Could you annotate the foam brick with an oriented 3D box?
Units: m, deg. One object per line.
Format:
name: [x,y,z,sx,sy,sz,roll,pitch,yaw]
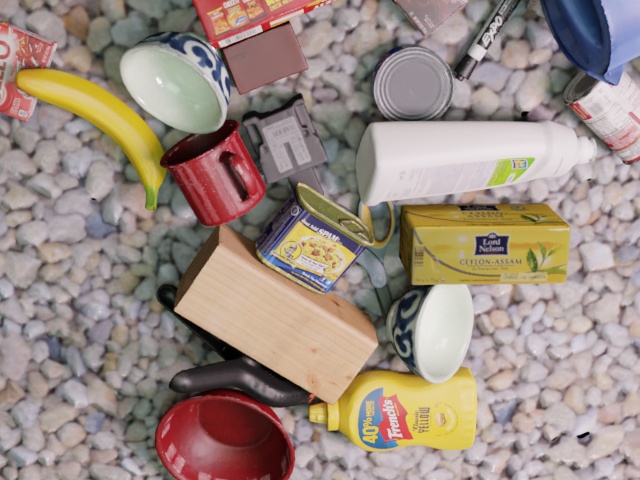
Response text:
foam brick: [-0.058,-0.191,1.109,0.078,0.051,0.053,-20,106,2]

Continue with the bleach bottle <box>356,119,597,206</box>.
bleach bottle: [0.170,-0.087,1.144,0.250,0.103,0.068,-3,66,-10]

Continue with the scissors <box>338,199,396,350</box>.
scissors: [0.046,0.037,1.205,0.096,0.016,0.202,-1,107,-2]

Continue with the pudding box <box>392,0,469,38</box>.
pudding box: [0.106,-0.280,1.100,0.090,0.039,0.113,-40,106,8]

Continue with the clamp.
clamp: [-0.087,0.140,1.166,0.209,0.164,0.036,29,115,-22]

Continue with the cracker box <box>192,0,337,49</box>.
cracker box: [-0.070,-0.315,1.040,0.164,0.072,0.214,-22,93,2]

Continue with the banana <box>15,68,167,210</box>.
banana: [-0.225,-0.121,1.113,0.197,0.069,0.037,44,136,-18]

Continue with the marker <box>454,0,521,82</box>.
marker: [0.180,-0.222,1.133,0.020,0.020,0.121,30,103,-12]

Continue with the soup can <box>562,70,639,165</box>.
soup can: [0.318,-0.138,1.143,0.102,0.068,0.068,41,100,-14]

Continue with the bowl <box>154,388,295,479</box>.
bowl: [-0.103,0.223,1.216,0.162,0.055,0.162,5,123,7]

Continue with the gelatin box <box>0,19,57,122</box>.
gelatin box: [-0.323,-0.177,1.106,0.073,0.030,0.089,22,104,-10]

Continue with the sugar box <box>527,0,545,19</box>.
sugar box: [0.296,-0.299,1.105,0.093,0.048,0.176,23,107,-14]

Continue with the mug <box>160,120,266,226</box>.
mug: [-0.102,-0.067,1.114,0.093,0.117,0.081,-40,116,-27]

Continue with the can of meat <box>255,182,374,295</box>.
can of meat: [-0.007,0.001,1.147,0.102,0.057,0.084,31,110,-23]

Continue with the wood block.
wood block: [-0.048,0.080,1.172,0.206,0.091,0.090,32,103,-12]

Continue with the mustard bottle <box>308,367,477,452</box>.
mustard bottle: [0.082,0.197,1.235,0.191,0.058,0.096,-1,111,-3]

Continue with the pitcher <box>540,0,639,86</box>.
pitcher: [0.340,-0.273,1.030,0.242,0.149,0.145,-25,62,-7]

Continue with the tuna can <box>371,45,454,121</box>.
tuna can: [0.098,-0.165,1.137,0.086,0.034,0.086,-1,107,-4]
